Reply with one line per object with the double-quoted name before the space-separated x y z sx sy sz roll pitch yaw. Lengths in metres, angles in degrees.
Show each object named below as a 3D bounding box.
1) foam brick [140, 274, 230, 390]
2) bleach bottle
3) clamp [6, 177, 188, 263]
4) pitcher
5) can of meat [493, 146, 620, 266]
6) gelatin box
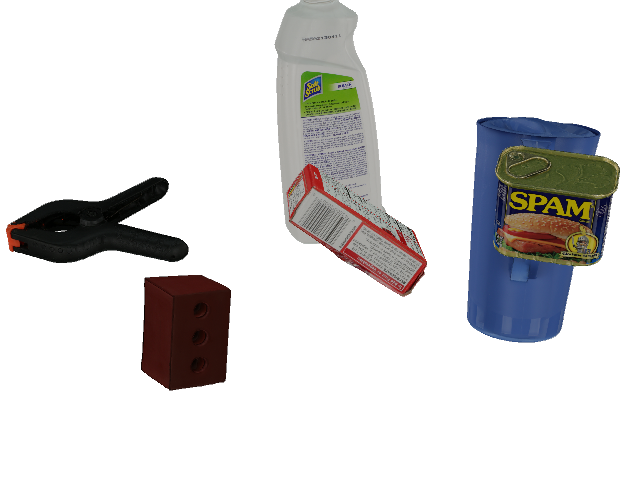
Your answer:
"foam brick" -0.106 0.070 0.839 0.052 0.078 0.051 -4 14 -34
"bleach bottle" 0.010 -0.123 0.995 0.102 0.251 0.068 -12 31 -16
"clamp" -0.218 -0.020 1.048 0.171 0.039 0.120 0 34 -10
"pitcher" 0.227 -0.012 1.184 0.149 0.243 0.145 -6 18 -34
"can of meat" 0.202 -0.028 0.928 0.102 0.084 0.057 9 41 14
"gelatin box" 0.022 -0.008 0.676 0.089 0.030 0.073 33 11 -11
